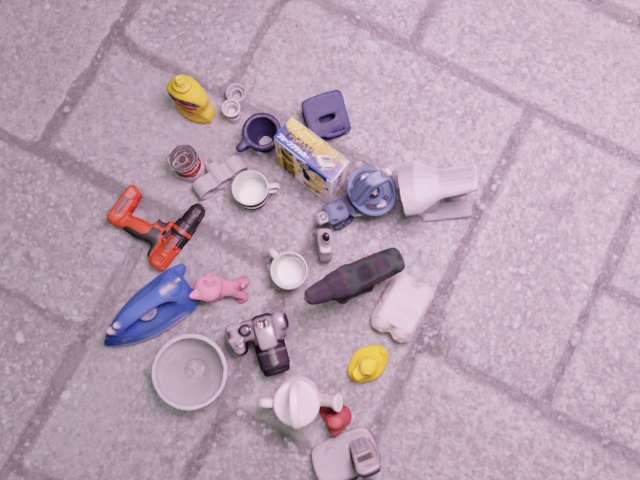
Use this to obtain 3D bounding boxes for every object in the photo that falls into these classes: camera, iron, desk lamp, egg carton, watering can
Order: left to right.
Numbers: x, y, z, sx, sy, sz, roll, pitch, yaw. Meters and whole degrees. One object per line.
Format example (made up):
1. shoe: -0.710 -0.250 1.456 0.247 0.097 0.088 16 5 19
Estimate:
1. iron: -0.392 0.160 1.275 0.258 0.141 0.118 -37 84 -6
2. camera: -0.130 0.239 1.289 0.143 0.101 0.137 -16 82 -4
3. watering can: -0.042 0.347 1.228 0.173 0.194 0.101 -23 82 -4
4. egg carton: 0.190 0.156 1.326 0.107 0.069 0.150 28 82 3
5. desk lamp: 0.263 -0.114 1.296 0.203 0.213 0.118 -6 81 -2

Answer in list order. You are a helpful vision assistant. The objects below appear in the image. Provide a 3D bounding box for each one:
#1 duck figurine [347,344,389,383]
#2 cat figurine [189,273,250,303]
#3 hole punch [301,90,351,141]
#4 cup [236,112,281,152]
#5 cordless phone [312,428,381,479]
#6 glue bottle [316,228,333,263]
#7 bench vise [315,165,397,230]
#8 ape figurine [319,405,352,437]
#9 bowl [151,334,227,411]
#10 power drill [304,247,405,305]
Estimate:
1. duck figurine: 0.112 0.281 1.296 0.104 0.086 0.077 -37 84 -6
2. cat figurine: -0.228 0.108 1.298 0.128 0.118 0.067 -1 81 -1
3. hole punch: 0.017 -0.296 1.380 0.108 0.091 0.101 -19 82 -4
4. cup: -0.145 -0.237 1.365 0.118 0.095 0.091 -38 84 -6
5. cordless phone: 0.059 0.473 1.215 0.147 0.185 0.094 -23 82 -4
6. glue bottle: 0.012 0.005 1.292 0.037 0.173 0.078 -5 81 -2
7. bench vise: 0.094 -0.089 1.285 0.121 0.219 0.207 43 83 5
8. ape figurine: 0.034 0.398 1.273 0.076 0.092 0.078 6 81 0
9. bowl: -0.287 0.295 1.290 0.167 0.074 0.167 0 81 -1
10. power drill: 0.071 0.090 1.262 0.229 0.208 0.075 -25 82 -5
